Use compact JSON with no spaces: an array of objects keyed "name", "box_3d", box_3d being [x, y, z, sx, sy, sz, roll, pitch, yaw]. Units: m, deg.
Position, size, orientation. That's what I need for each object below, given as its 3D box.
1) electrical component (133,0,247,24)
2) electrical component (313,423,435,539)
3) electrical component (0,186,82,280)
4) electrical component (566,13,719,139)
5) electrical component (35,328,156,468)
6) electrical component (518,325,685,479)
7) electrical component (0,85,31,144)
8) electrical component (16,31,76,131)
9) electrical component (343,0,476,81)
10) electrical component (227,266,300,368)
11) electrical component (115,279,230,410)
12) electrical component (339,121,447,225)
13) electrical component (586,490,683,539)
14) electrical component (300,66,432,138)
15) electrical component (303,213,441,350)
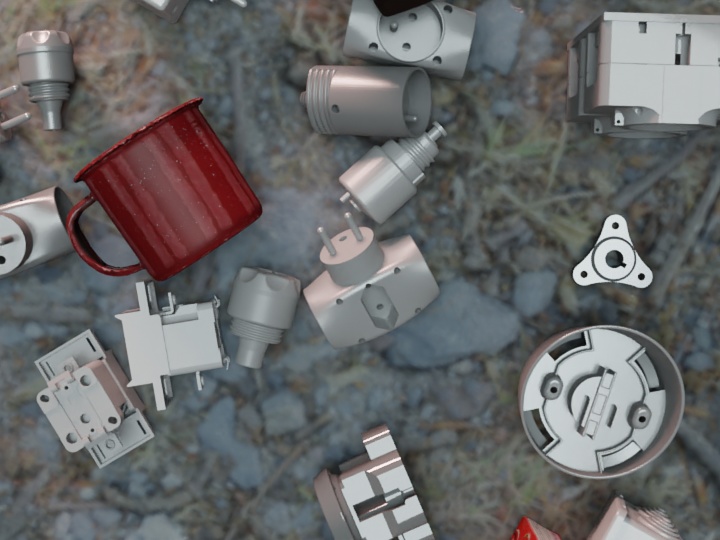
[{"name":"electrical component","box_3d":[-0.099,-0.193,0.673,0.076,0.047,0.083,31,92,-1]},{"name":"electrical component","box_3d":[0.006,0.145,0.683,0.057,0.058,0.078,-23,93,-2]},{"name":"electrical component","box_3d":[-0.220,-0.018,0.664,0.077,0.079,0.043,-20,97,1]},{"name":"electrical component","box_3d":[0.227,-0.112,0.649,0.186,0.105,0.060,2,92,0]},{"name":"electrical component","box_3d":[-0.170,0.083,0.677,0.042,0.064,0.081,-32,92,0]},{"name":"electrical component","box_3d":[0.148,0.081,0.677,0.099,0.064,0.099,0,92,0]},{"name":"electrical component","box_3d":[-0.248,-0.091,0.679,0.079,0.044,0.077,-23,92,1]},{"name":"electrical component","box_3d":[-0.198,-0.119,0.683,0.035,0.035,0.061,-4,94,0]},{"name":"electrical component","box_3d":[0.035,-0.166,0.676,0.077,0.044,0.079,12,92,-1]},{"name":"electrical component","box_3d":[-0.064,0.031,0.685,0.043,0.043,0.062,14,93,-1]},{"name":"electrical component","box_3d":[-0.118,0.044,0.687,0.064,0.042,0.081,-10,93,-4]},{"name":"electrical component","box_3d":[0.023,-0.064,0.683,0.078,0.040,0.040,-42,92,1]},{"name":"electrical component","box_3d":[0.160,0.192,0.666,0.048,0.100,0.099,29,92,12]},{"name":"electrical component","box_3d":[-0.001,-0.106,0.673,0.081,0.043,0.043,6,93,27]},{"name":"electrical component","box_3d":[0.000,0.000,0.675,0.077,0.043,0.079,-28,120,1]}]
